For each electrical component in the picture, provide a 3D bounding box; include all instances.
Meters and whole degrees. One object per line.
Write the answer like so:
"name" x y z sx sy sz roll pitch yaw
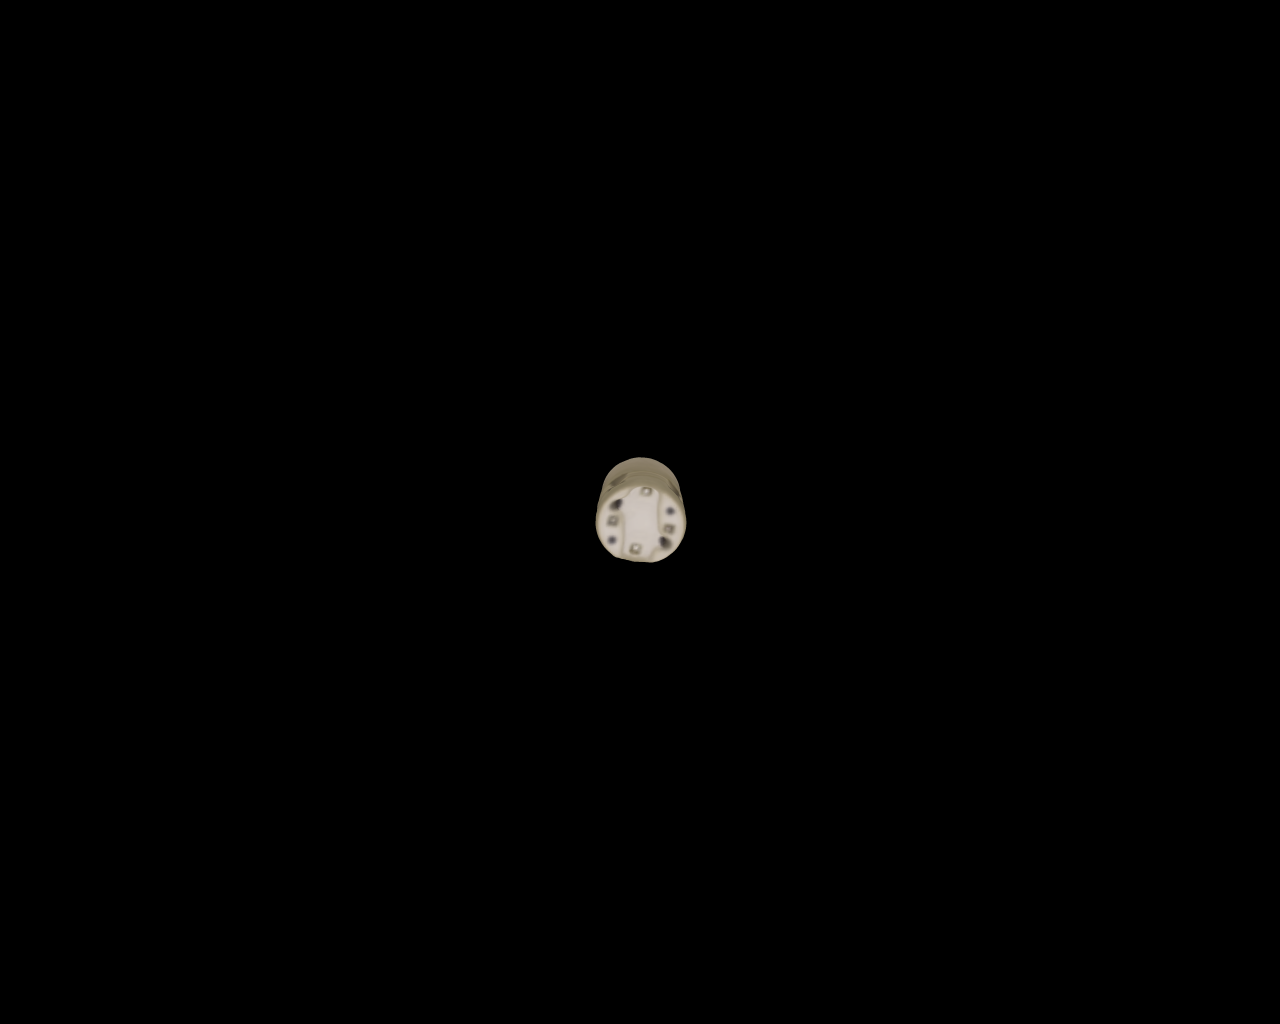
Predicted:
"electrical component" 0.001 -0.003 0.650 0.055 0.055 0.047 0 28 0
